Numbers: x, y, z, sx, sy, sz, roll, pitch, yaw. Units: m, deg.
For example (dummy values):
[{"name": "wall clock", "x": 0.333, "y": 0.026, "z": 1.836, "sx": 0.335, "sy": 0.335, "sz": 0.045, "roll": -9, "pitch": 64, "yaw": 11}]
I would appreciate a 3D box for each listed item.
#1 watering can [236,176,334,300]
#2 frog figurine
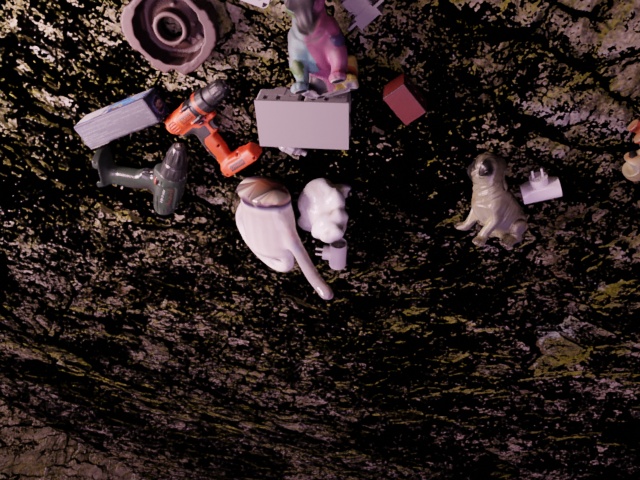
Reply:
[{"name": "watering can", "x": -0.090, "y": -0.017, "z": 1.162, "sx": 0.351, "sy": 0.105, "sz": 0.219, "roll": 29, "pitch": 134, "yaw": 42}, {"name": "frog figurine", "x": 0.004, "y": -0.058, "z": 1.152, "sx": 0.136, "sy": 0.163, "sz": 0.121, "roll": -30, "pitch": 119, "yaw": 33}]
